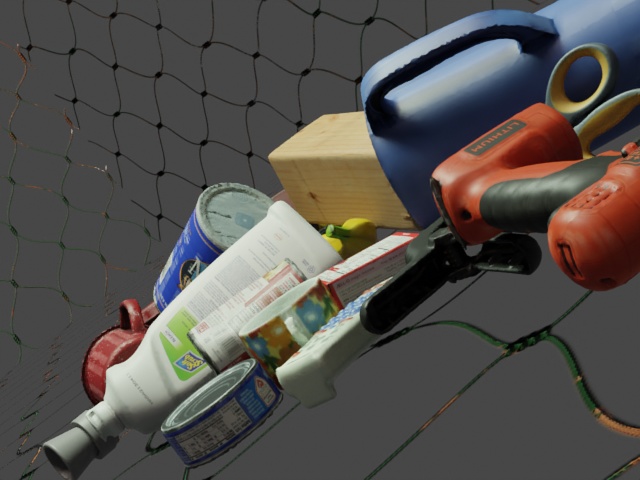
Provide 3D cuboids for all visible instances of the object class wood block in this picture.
[{"bbox_3d":[0.048,-0.072,1.079,0.090,0.091,0.206,-38,22,-25],"label":"wood block"}]

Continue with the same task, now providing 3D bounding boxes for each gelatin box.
[{"bbox_3d":[0.041,0.026,0.860,0.089,0.030,0.073,-29,6,-9],"label":"gelatin box"}]

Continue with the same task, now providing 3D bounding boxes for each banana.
[{"bbox_3d":[0.012,0.004,1.068,0.198,0.069,0.037,148,132,-69],"label":"banana"}]

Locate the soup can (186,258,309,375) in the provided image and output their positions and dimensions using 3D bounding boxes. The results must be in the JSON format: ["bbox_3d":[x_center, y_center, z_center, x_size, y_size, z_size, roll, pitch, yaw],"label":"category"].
[{"bbox_3d":[-0.047,0.071,0.854,0.102,0.068,0.068,-37,7,-9],"label":"soup can"}]

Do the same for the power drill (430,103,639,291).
[{"bbox_3d":[0.161,-0.044,0.586,0.184,0.057,0.188,-32,15,-19],"label":"power drill"}]

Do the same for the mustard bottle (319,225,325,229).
[{"bbox_3d":[-0.002,-0.036,1.402,0.096,0.058,0.192,-33,6,-8],"label":"mustard bottle"}]

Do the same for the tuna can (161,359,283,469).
[{"bbox_3d":[-0.070,0.122,0.757,0.086,0.034,0.086,-35,7,4],"label":"tuna can"}]

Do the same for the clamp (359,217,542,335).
[{"bbox_3d":[0.083,0.014,0.724,0.120,0.039,0.171,-20,8,7],"label":"clamp"}]

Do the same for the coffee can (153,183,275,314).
[{"bbox_3d":[-0.104,0.024,1.121,0.102,0.103,0.140,-43,-11,-50],"label":"coffee can"}]

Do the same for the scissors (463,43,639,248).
[{"bbox_3d":[0.155,-0.068,0.776,0.202,0.096,0.016,-27,-8,34],"label":"scissors"}]

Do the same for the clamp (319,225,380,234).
[{"bbox_3d":[-0.004,0.009,1.192,0.210,0.036,0.164,-33,4,-3],"label":"clamp"}]

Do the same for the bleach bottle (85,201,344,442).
[{"bbox_3d":[-0.098,0.078,0.924,0.250,0.103,0.068,-38,-27,-17],"label":"bleach bottle"}]

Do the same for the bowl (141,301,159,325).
[{"bbox_3d":[-0.189,0.102,1.366,0.162,0.055,0.162,-35,7,5],"label":"bowl"}]

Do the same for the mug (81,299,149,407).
[{"bbox_3d":[-0.167,0.113,0.978,0.093,0.117,0.082,-4,1,-21],"label":"mug"}]

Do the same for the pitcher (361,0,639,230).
[{"bbox_3d":[0.159,-0.115,0.830,0.243,0.145,0.149,-28,1,23],"label":"pitcher"}]

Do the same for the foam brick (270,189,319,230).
[{"bbox_3d":[-0.036,-0.017,1.268,0.051,0.053,0.078,-34,-24,-12],"label":"foam brick"}]
